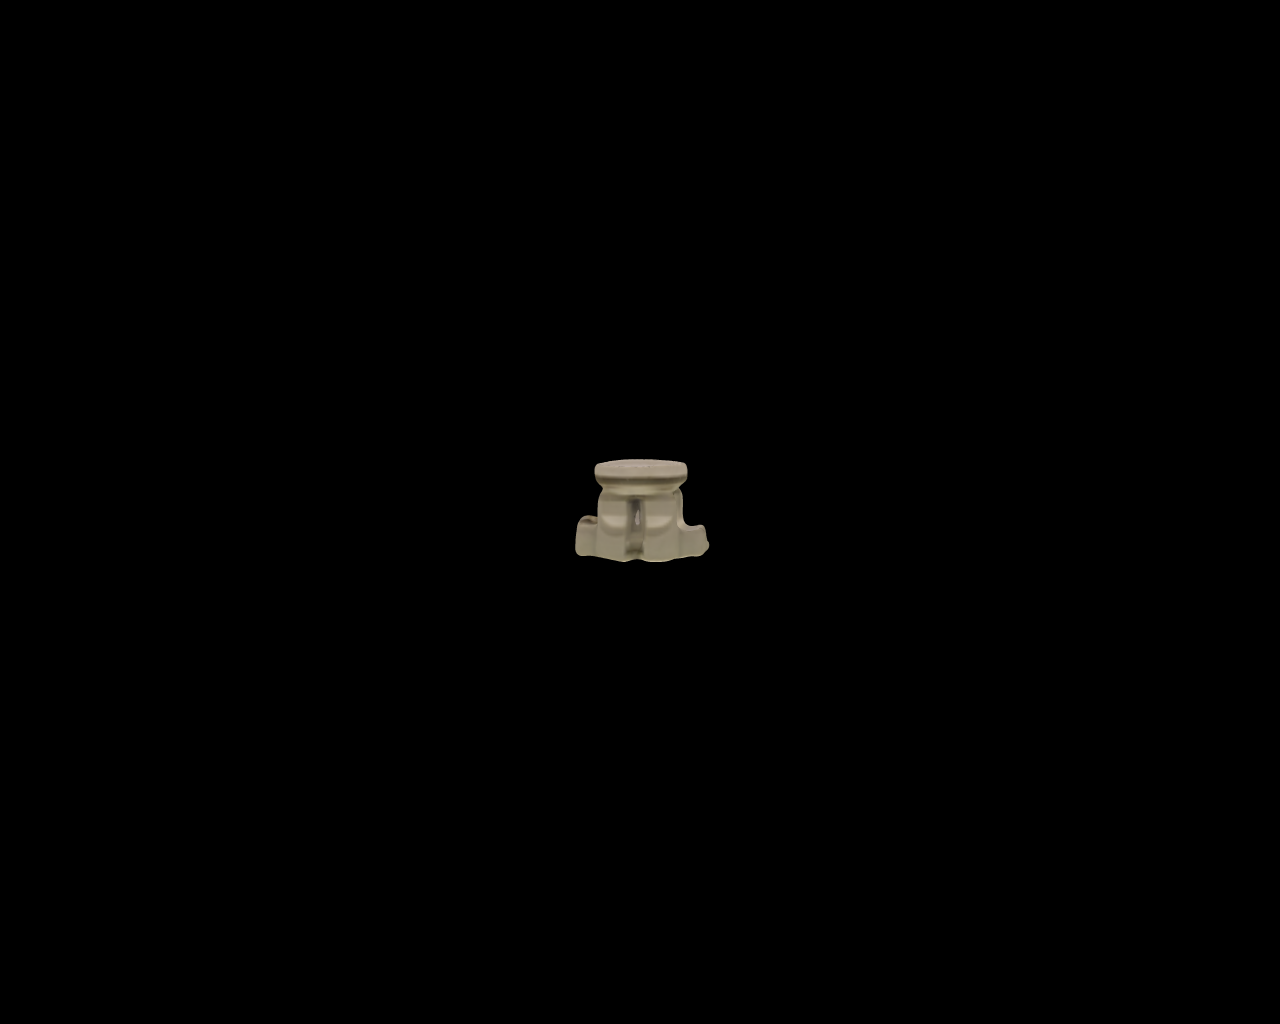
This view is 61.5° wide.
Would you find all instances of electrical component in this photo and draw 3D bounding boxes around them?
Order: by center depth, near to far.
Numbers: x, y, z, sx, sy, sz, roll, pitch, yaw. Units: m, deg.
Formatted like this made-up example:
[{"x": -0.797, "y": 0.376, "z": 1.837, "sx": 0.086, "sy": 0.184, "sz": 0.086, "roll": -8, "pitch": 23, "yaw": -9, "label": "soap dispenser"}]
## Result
[{"x": 0.001, "y": -0.003, "z": 0.650, "sx": 0.078, "sy": 0.057, "sz": 0.058, "roll": 1, "pitch": 8, "yaw": 9, "label": "electrical component"}]
